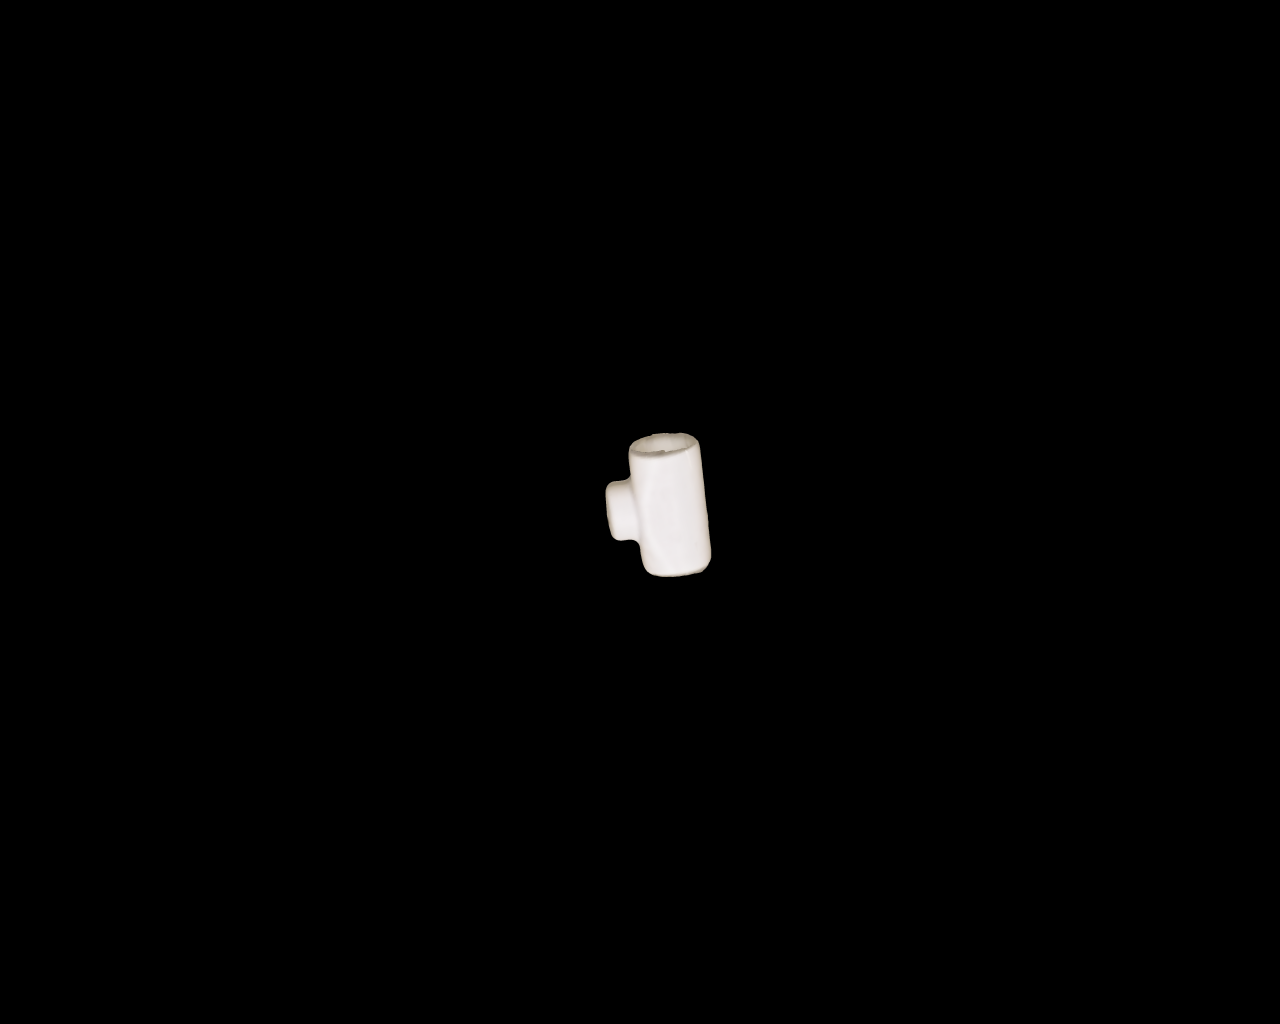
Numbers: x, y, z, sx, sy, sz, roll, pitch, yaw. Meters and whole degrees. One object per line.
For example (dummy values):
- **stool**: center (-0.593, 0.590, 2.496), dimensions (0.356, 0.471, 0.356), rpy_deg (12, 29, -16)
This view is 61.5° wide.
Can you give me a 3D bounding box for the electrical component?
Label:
- **electrical component**: center (0.001, -0.003, 0.650), dimensions (0.079, 0.077, 0.044), rpy_deg (-7, 20, 2)
